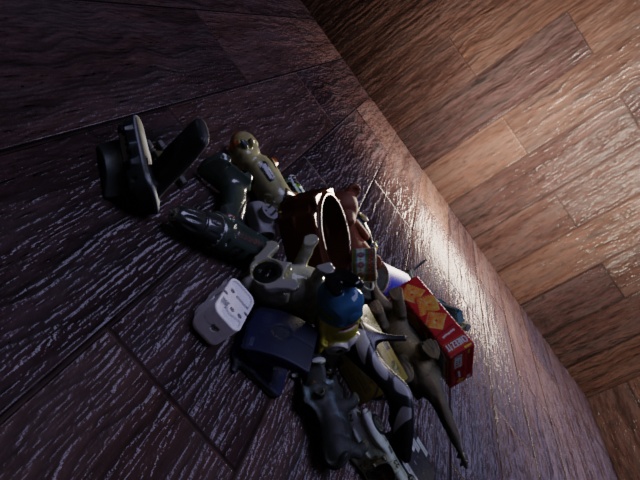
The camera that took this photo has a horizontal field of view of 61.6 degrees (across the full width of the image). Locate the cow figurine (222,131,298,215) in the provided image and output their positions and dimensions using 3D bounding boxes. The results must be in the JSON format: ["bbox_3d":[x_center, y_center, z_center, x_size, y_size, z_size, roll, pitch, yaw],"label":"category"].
[{"bbox_3d":[-0.134,-0.146,1.155,0.195,0.085,0.127,59,17,5],"label":"cow figurine"}]

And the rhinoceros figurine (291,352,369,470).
[{"bbox_3d":[0.008,0.279,0.882,0.112,0.073,0.190,20,42,-42],"label":"rhinoceros figurine"}]

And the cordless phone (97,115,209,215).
[{"bbox_3d":[-0.240,-0.139,0.796,0.088,0.184,0.147,20,42,-49],"label":"cordless phone"}]

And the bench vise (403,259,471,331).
[{"bbox_3d":[0.300,0.183,1.426,0.129,0.241,0.223,-18,105,-27],"label":"bench vise"}]

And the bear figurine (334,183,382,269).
[{"bbox_3d":[0.067,-0.022,1.261,0.132,0.120,0.195,-120,-162,-47],"label":"bear figurine"}]

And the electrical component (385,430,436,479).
[{"bbox_3d":[0.159,0.417,1.004,0.115,0.058,0.134,60,23,6],"label":"electrical component"}]

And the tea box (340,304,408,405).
[{"bbox_3d":[0.086,0.225,1.066,0.169,0.098,0.068,62,24,10],"label":"tea box"}]

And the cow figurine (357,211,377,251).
[{"bbox_3d":[0.106,-0.008,1.422,0.167,0.098,0.068,49,17,-16],"label":"cow figurine"}]

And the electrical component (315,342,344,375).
[{"bbox_3d":[-0.003,0.203,0.992,0.102,0.045,0.078,44,-1,-32],"label":"electrical component"}]

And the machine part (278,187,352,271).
[{"bbox_3d":[-0.002,-0.003,1.129,0.201,0.087,0.201,-35,112,-68],"label":"machine part"}]

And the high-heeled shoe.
[{"bbox_3d":[0.093,0.270,0.970,0.086,0.145,0.248,63,24,-71],"label":"high-heeled shoe"}]

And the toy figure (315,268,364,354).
[{"bbox_3d":[0.032,0.118,0.904,0.089,0.082,0.179,-97,-176,-47],"label":"toy figure"}]

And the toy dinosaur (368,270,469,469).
[{"bbox_3d":[0.208,0.265,1.175,0.198,0.105,0.471,65,2,-65],"label":"toy dinosaur"}]

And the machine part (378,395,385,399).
[{"bbox_3d":[0.122,0.274,1.152,0.084,0.039,0.139,17,45,-49],"label":"machine part"}]

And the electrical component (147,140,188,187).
[{"bbox_3d":[-0.269,-0.134,0.939,0.094,0.021,0.063,58,23,3],"label":"electrical component"}]

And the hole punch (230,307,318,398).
[{"bbox_3d":[-0.070,0.167,0.850,0.115,0.092,0.142,44,29,-17],"label":"hole punch"}]

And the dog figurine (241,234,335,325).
[{"bbox_3d":[-0.053,0.103,0.970,0.190,0.172,0.121,90,-11,-46],"label":"dog figurine"}]

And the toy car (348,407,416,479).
[{"bbox_3d":[0.100,0.380,0.912,0.201,0.073,0.056,59,22,7],"label":"toy car"}]

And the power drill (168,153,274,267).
[{"bbox_3d":[-0.173,-0.060,0.957,0.231,0.086,0.207,36,26,-42],"label":"power drill"}]
